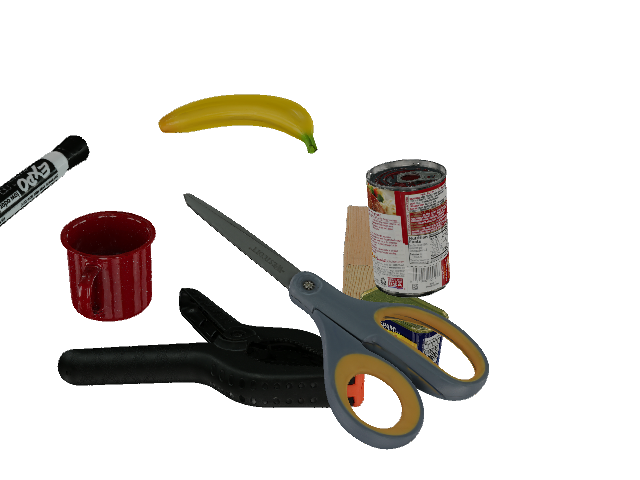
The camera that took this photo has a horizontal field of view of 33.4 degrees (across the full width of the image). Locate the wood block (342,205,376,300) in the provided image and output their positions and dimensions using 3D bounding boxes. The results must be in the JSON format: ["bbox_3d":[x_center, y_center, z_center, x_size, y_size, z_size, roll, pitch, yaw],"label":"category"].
[{"bbox_3d":[0.080,0.032,1.554,0.091,0.090,0.206,4,25,0],"label":"wood block"}]

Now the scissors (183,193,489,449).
[{"bbox_3d":[-0.009,0.044,0.575,0.202,0.096,0.016,24,-39,12],"label":"scissors"}]

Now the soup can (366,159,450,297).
[{"bbox_3d":[0.076,-0.010,0.914,0.068,0.102,0.068,-5,23,2],"label":"soup can"}]

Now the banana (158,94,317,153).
[{"bbox_3d":[-0.089,-0.144,1.244,0.198,0.037,0.069,8,41,17],"label":"banana"}]

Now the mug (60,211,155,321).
[{"bbox_3d":[-0.213,0.034,1.061,0.093,0.081,0.117,7,30,6],"label":"mug"}]

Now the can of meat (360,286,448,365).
[{"bbox_3d":[0.090,0.110,1.210,0.102,0.084,0.057,26,33,36],"label":"can of meat"}]

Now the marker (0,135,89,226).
[{"bbox_3d":[-0.179,-0.035,0.656,0.020,0.020,0.121,0,29,24],"label":"marker"}]

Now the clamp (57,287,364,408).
[{"bbox_3d":[-0.062,0.080,0.786,0.210,0.036,0.164,7,20,19],"label":"clamp"}]
